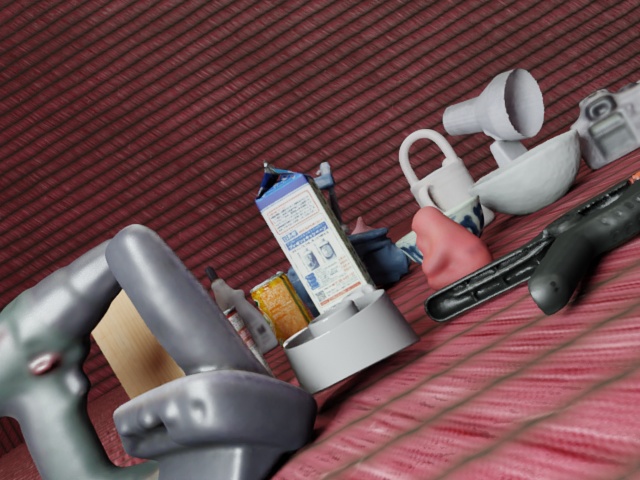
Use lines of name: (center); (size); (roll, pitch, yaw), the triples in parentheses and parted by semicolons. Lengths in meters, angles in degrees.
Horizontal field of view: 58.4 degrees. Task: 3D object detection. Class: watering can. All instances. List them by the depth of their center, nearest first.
watering can: (0.206, -0.097, 0.978); (0.101, 0.194, 0.173); (-30, 0, 15)

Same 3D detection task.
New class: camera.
camera: (0.449, -0.186, 0.865); (0.143, 0.101, 0.137); (-30, 0, 24)

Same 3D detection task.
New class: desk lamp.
desk lamp: (0.328, -0.179, 1.050); (0.118, 0.213, 0.203); (-30, 0, -35)

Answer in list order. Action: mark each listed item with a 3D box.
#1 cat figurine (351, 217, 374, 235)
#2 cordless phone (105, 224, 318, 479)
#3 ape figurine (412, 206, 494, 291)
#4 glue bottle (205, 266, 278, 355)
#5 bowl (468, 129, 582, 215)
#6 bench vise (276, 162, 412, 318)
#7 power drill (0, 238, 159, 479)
cat figurine: (0.095, 0.013, 1.067); (0.067, 0.118, 0.128); (-30, 0, -5)
cordless phone: (-0.102, 0.086, 0.404); (0.147, 0.185, 0.094); (-30, 0, 38)
ape figurine: (0.126, 0.007, 0.578); (0.078, 0.092, 0.076); (-30, 0, -33)
glue bottle: (-0.142, 0.119, 0.952); (0.078, 0.173, 0.037); (-30, 0, -30)
bowl: (0.297, -0.082, 0.802); (0.167, 0.075, 0.167); (-30, 0, 0)
bench vise: (0.010, 0.002, 0.899); (0.207, 0.220, 0.121); (-30, 0, -9)
power drill: (-0.213, 0.138, 0.496); (0.229, 0.208, 0.075); (-30, 0, -1)
